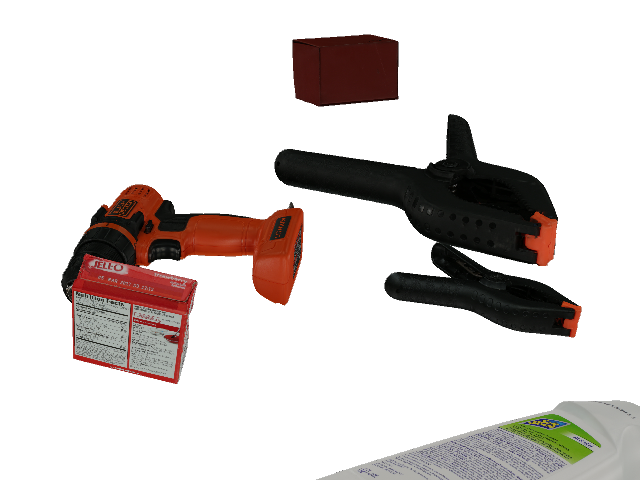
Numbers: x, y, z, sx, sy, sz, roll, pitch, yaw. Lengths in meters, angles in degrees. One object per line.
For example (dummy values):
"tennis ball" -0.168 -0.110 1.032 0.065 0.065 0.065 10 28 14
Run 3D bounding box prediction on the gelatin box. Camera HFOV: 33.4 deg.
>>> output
"gelatin box" -0.121 0.051 0.689 0.073 0.030 0.089 13 -40 -2

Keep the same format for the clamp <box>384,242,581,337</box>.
"clamp" 0.154 0.044 0.977 0.171 0.039 0.120 17 29 15

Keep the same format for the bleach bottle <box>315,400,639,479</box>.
"bleach bottle" 0.118 0.140 0.591 0.250 0.068 0.103 -11 22 -33

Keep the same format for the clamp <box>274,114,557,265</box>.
"clamp" 0.075 -0.034 0.716 0.164 0.036 0.210 -12 28 -21

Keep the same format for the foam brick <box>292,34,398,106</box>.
"foam brick" 0.022 -0.146 0.911 0.078 0.051 0.053 -8 20 -24

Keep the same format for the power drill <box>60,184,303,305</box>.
"power drill" -0.114 0.010 0.926 0.187 0.057 0.184 7 29 6
